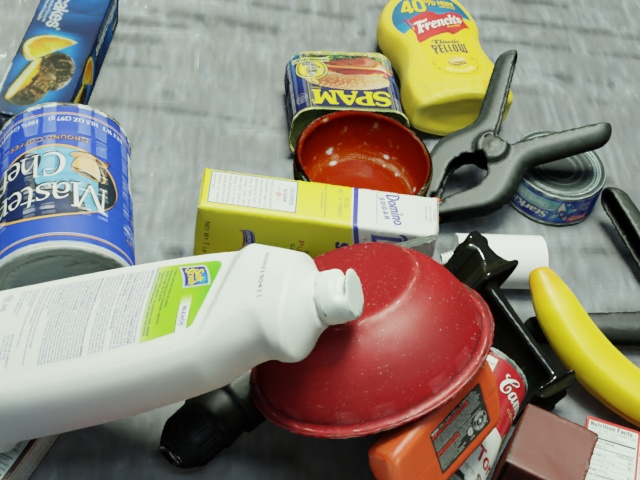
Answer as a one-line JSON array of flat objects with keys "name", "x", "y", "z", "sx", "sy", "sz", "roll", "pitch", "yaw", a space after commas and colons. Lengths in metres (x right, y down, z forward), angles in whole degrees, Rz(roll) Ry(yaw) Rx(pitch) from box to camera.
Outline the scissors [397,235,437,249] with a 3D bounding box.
[{"name": "scissors", "x": -0.023, "y": 0.030, "z": 0.750, "sx": 0.202, "sy": 0.016, "sz": 0.096, "roll": -14, "pitch": 9, "yaw": 21}]

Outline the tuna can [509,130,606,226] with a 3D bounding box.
[{"name": "tuna can", "x": 0.203, "y": -0.055, "z": 0.927, "sx": 0.086, "sy": 0.034, "sz": 0.086, "roll": 5, "pitch": 50, "yaw": -6}]

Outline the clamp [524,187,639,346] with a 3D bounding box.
[{"name": "clamp", "x": 0.273, "y": 0.065, "z": 0.837, "sx": 0.210, "sy": 0.036, "sz": 0.164, "roll": 36, "pitch": 63, "yaw": 16}]

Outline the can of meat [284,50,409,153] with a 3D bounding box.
[{"name": "can of meat", "x": 0.020, "y": -0.119, "z": 0.934, "sx": 0.102, "sy": 0.057, "sz": 0.084, "roll": 1, "pitch": 48, "yaw": -10}]

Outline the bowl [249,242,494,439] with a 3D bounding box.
[{"name": "bowl", "x": 0.024, "y": 0.049, "z": 0.668, "sx": 0.162, "sy": 0.055, "sz": 0.162, "roll": -15, "pitch": 30, "yaw": 9}]

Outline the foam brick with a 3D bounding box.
[{"name": "foam brick", "x": 0.145, "y": 0.157, "z": 0.711, "sx": 0.051, "sy": 0.078, "sz": 0.053, "roll": 24, "pitch": 51, "yaw": 11}]

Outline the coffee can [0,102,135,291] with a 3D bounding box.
[{"name": "coffee can", "x": -0.187, "y": -0.016, "z": 0.781, "sx": 0.102, "sy": 0.103, "sz": 0.140, "roll": -1, "pitch": 51, "yaw": -11}]

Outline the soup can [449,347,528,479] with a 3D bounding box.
[{"name": "soup can", "x": 0.093, "y": 0.128, "z": 0.733, "sx": 0.068, "sy": 0.068, "sz": 0.102, "roll": 26, "pitch": 52, "yaw": 12}]

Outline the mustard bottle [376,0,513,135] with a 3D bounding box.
[{"name": "mustard bottle", "x": 0.105, "y": -0.183, "z": 1.000, "sx": 0.096, "sy": 0.058, "sz": 0.192, "roll": -5, "pitch": 52, "yaw": -15}]

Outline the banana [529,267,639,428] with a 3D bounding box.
[{"name": "banana", "x": 0.229, "y": 0.096, "z": 0.789, "sx": 0.198, "sy": 0.037, "sz": 0.069, "roll": 30, "pitch": 73, "yaw": 4}]

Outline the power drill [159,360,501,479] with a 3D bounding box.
[{"name": "power drill", "x": 0.007, "y": 0.106, "z": 0.697, "sx": 0.188, "sy": 0.057, "sz": 0.184, "roll": 19, "pitch": 51, "yaw": 44}]

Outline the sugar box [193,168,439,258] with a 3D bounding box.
[{"name": "sugar box", "x": -0.005, "y": 0.001, "z": 0.805, "sx": 0.176, "sy": 0.093, "sz": 0.048, "roll": 9, "pitch": 51, "yaw": -2}]

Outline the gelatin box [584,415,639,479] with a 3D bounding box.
[{"name": "gelatin box", "x": 0.212, "y": 0.174, "z": 0.741, "sx": 0.073, "sy": 0.030, "sz": 0.089, "roll": 16, "pitch": 50, "yaw": 5}]

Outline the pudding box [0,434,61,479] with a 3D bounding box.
[{"name": "pudding box", "x": -0.220, "y": 0.115, "z": 0.709, "sx": 0.090, "sy": 0.039, "sz": 0.113, "roll": 25, "pitch": 53, "yaw": 9}]

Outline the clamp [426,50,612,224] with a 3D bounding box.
[{"name": "clamp", "x": 0.155, "y": -0.071, "z": 0.889, "sx": 0.120, "sy": 0.039, "sz": 0.171, "roll": 34, "pitch": 80, "yaw": 28}]

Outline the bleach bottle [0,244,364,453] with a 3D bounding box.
[{"name": "bleach bottle", "x": -0.096, "y": 0.060, "z": 0.631, "sx": 0.251, "sy": 0.068, "sz": 0.102, "roll": -11, "pitch": 48, "yaw": 20}]
